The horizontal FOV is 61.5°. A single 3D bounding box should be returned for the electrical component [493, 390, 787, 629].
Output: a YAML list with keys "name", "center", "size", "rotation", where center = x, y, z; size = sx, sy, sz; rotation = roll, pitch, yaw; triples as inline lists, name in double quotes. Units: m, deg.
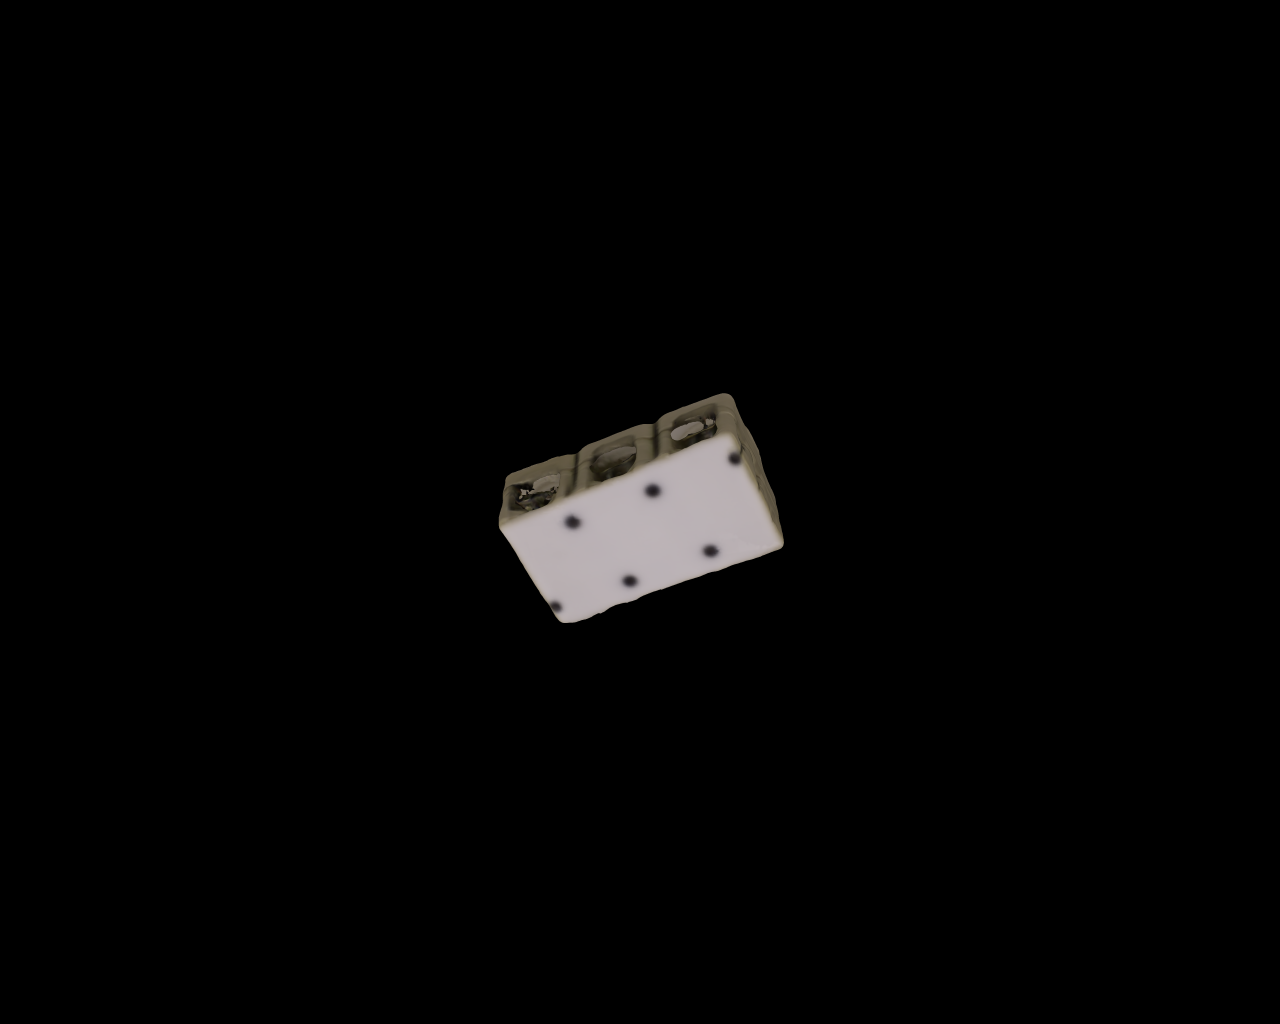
- name: "electrical component"
  center: [0.001, -0.003, 0.650]
  size: [0.150, 0.089, 0.062]
  rotation: [-20, 31, 13]
